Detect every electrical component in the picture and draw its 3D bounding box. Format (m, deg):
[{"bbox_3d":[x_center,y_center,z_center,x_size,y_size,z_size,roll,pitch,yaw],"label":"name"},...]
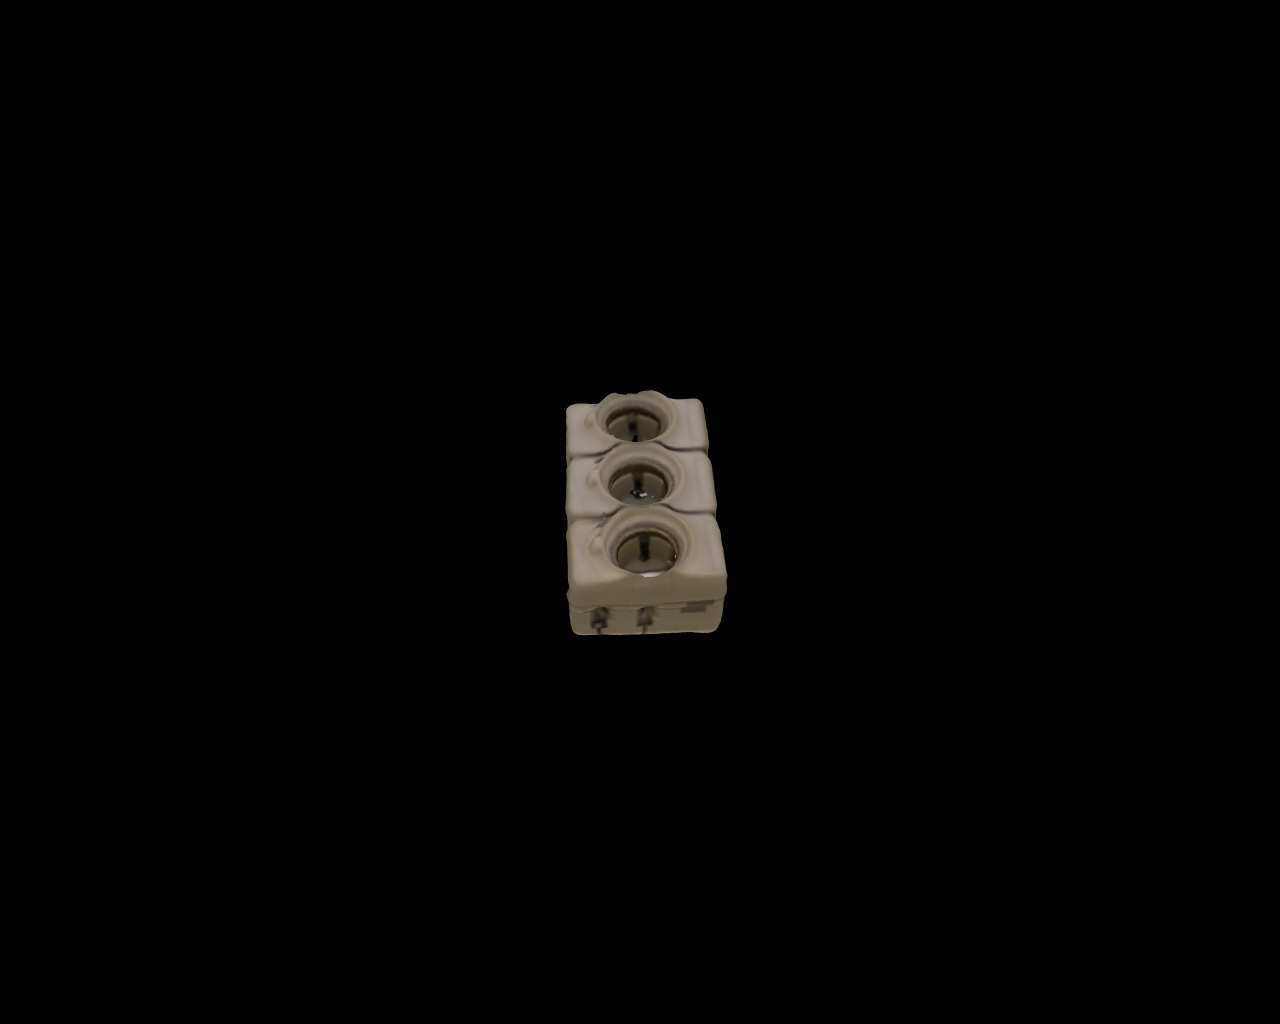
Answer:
[{"bbox_3d":[0.001,-0.003,0.650,0.089,0.150,0.061,-2,-43,-2],"label":"electrical component"}]
